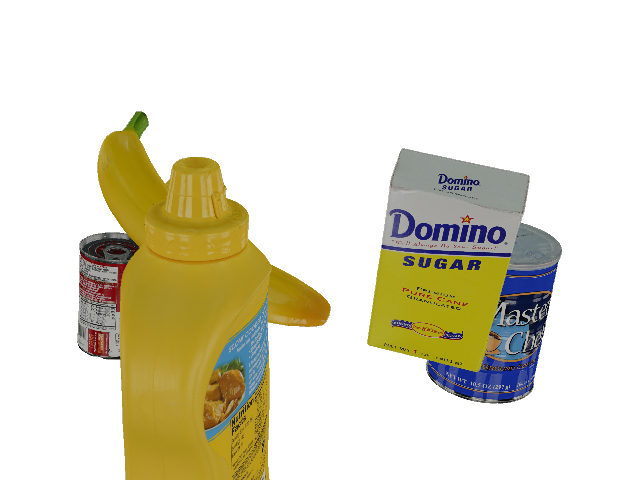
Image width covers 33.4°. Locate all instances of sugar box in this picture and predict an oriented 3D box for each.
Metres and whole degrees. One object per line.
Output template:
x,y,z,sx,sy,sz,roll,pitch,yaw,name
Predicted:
0.089,0.019,0.780,0.093,0.048,0.176,12,-41,8,sugar box

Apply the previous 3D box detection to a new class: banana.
-0.079,-0.009,0.652,0.069,0.198,0.037,-33,-23,-27,banana

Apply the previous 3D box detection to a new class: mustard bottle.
-0.051,0.058,0.449,0.058,0.192,0.096,9,25,15,mustard bottle

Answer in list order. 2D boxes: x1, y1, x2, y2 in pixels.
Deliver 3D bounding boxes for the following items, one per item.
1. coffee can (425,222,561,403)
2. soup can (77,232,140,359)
0.157,0.062,0.977,0.103,0.140,0.103,5,23,-2,coffee can
-0.193,0.052,0.998,0.068,0.102,0.068,6,21,-2,soup can
